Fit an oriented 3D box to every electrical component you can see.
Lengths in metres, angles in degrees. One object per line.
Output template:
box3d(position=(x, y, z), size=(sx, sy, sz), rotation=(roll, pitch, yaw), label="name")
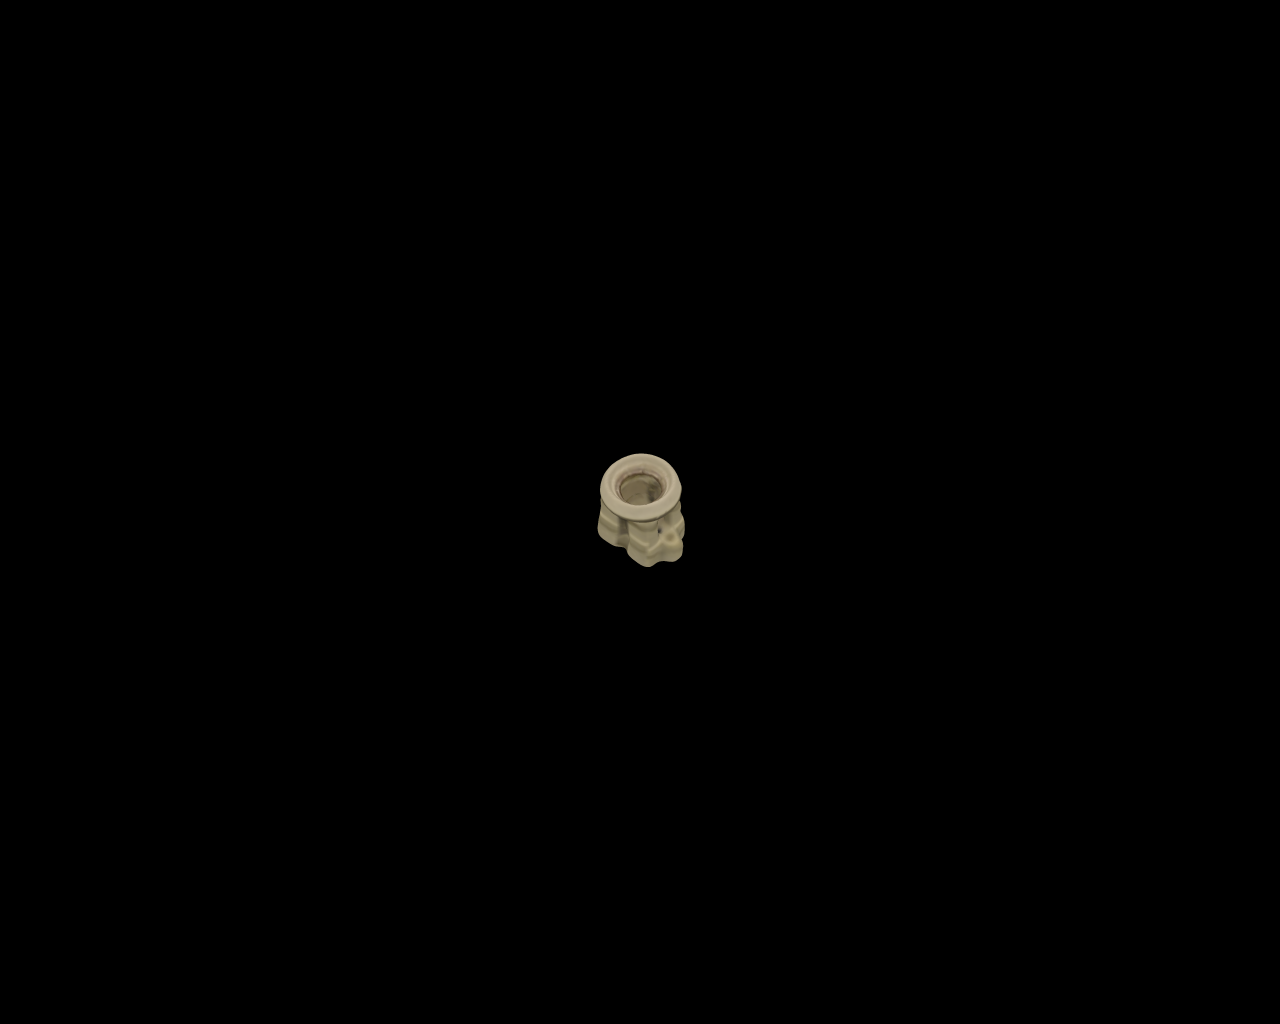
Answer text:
box3d(position=(0.001, -0.003, 0.650), size=(0.066, 0.055, 0.048), rotation=(33, 58, 24), label="electrical component")
